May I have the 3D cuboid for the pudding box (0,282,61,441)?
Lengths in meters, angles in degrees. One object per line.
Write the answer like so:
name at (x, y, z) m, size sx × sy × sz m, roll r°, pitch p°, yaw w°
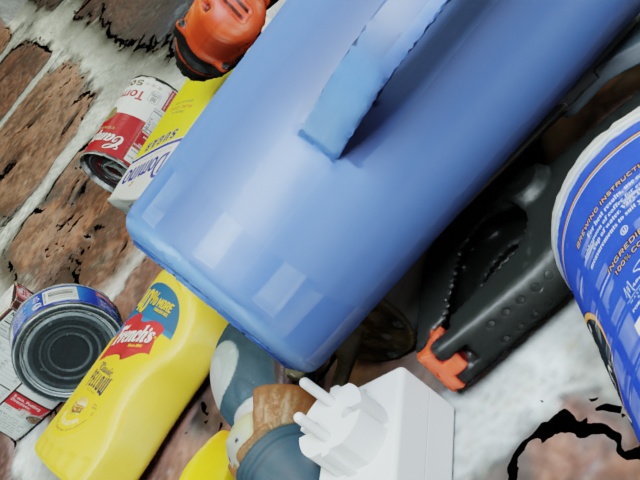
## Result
pudding box at (-0.241, 0.099, 0.849) m, size 0.114 × 0.090 × 0.039 m, roll -42°, pitch 28°, yaw 16°

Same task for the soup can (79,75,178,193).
soup can at (-0.177, -0.100, 1.032) m, size 0.069 × 0.068 × 0.102 m, roll -12°, pitch 44°, yaw 51°

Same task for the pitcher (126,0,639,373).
pitcher at (0.028, -0.066, 0.465) m, size 0.243 × 0.149 × 0.145 m, roll -51°, pitch 41°, yaw -6°

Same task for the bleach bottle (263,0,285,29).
bleach bottle at (-0.009, -0.183, 0.884) m, size 0.103 × 0.068 × 0.251 m, roll -50°, pitch 29°, yaw 12°

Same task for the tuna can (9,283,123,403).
tuna can at (-0.188, 0.078, 0.799) m, size 0.086 × 0.086 × 0.034 m, roll -47°, pitch 28°, yaw 6°

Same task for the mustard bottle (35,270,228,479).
mustard bottle at (-0.107, 0.077, 0.703) m, size 0.191 × 0.058 × 0.096 m, roll -56°, pitch 26°, yaw -11°

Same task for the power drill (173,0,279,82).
power drill at (-0.031, -0.195, 0.783) m, size 0.187 × 0.057 × 0.185 m, roll -49°, pitch 11°, yaw -11°

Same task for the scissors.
scissors at (0.134, -0.074, 0.497) m, size 0.201 × 0.016 × 0.096 m, roll -52°, pitch 26°, yaw -19°

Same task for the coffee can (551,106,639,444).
coffee can at (0.139, 0.028, 0.331) m, size 0.103 × 0.102 × 0.140 m, roll -40°, pitch 28°, yaw 20°

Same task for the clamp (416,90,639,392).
clamp at (0.102, -0.022, 0.528) m, size 0.210 × 0.036 × 0.165 m, roll -54°, pitch 26°, yaw -14°

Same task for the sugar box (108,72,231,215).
sugar box at (-0.114, -0.097, 0.952) m, size 0.093 × 0.048 × 0.176 m, roll 1°, pitch 54°, yaw 59°

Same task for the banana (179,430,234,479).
banana at (-0.048, 0.164, 0.528) m, size 0.069 × 0.037 × 0.198 m, roll -20°, pitch 27°, yaw -11°
